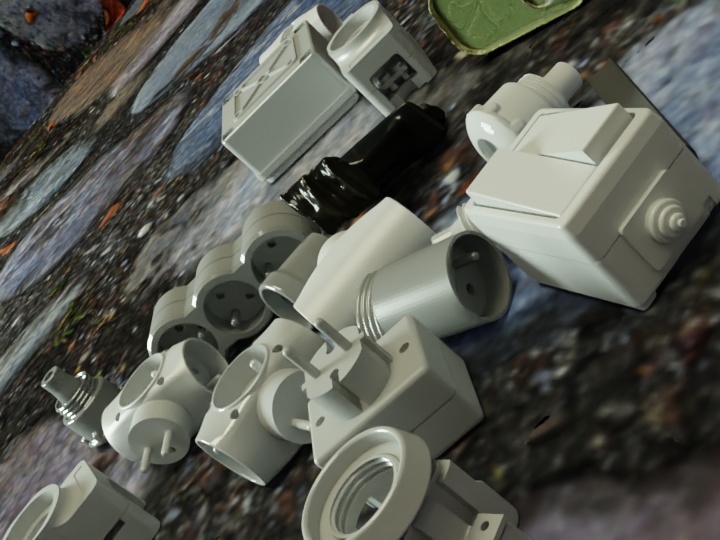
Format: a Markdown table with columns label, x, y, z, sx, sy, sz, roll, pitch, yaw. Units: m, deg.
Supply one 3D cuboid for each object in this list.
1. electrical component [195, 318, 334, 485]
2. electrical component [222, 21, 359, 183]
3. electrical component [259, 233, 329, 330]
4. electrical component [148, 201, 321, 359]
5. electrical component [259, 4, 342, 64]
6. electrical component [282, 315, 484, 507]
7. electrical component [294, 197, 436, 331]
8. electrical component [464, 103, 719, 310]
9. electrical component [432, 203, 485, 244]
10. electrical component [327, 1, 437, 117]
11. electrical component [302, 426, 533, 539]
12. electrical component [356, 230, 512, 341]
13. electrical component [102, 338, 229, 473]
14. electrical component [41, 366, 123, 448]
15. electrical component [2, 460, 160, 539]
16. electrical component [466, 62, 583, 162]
| label | x | y | z | sx | sy | sz | roll | pitch | yaw |
| --- | --- | --- | --- | --- | --- | --- | --- | --- | --- |
| electrical component | -0.038 | 0.068 | 0.547 | 0.079 | 0.044 | 0.077 | -3 | 50 | 58 |
| electrical component | -0.061 | -0.142 | 0.897 | 0.109 | 0.056 | 0.108 | -42 | 24 | 14 |
| electrical component | -0.031 | 0.006 | 0.638 | 0.046 | 0.040 | 0.040 | -52 | 23 | -23 |
| electrical component | -0.082 | 0.006 | 0.711 | 0.138 | 0.052 | 0.073 | -41 | 24 | 17 |
| electrical component | -0.053 | -0.194 | 0.982 | 0.077 | 0.043 | 0.079 | -36 | 26 | 28 |
| electrical component | 0.001 | 0.050 | 0.464 | 0.066 | 0.077 | 0.047 | -42 | 24 | 14 |
| electrical component | 0.000 | 0.000 | 0.587 | 0.077 | 0.043 | 0.079 | -50 | 23 | -2 |
| electrical component | 0.096 | -0.030 | 0.442 | 0.061 | 0.061 | 0.096 | -52 | 23 | -9 |
| electrical component | 0.063 | -0.025 | 0.516 | 0.061 | 0.035 | 0.035 | -28 | 29 | 19 |
| electrical component | 0.013 | -0.160 | 0.796 | 0.050 | 0.056 | 0.089 | -43 | 24 | 13 |
| electrical component | 0.017 | 0.094 | 0.394 | 0.078 | 0.057 | 0.058 | -14 | 41 | 53 |
| electrical component | 0.028 | 0.014 | 0.516 | 0.081 | 0.043 | 0.043 | -24 | 33 | 45 |
| electrical component | -0.120 | 0.091 | 0.655 | 0.077 | 0.044 | 0.079 | -39 | 25 | 21 |
| electrical component | -0.197 | 0.093 | 0.765 | 0.048 | 0.062 | 0.048 | -39 | 25 | 22 |
| electrical component | -0.169 | 0.161 | 0.618 | 0.089 | 0.056 | 0.050 | -53 | 23 | -10 |
| electrical component | 0.089 | -0.081 | 0.557 | 0.062 | 0.048 | 0.048 | -46 | 22 | -12 |
